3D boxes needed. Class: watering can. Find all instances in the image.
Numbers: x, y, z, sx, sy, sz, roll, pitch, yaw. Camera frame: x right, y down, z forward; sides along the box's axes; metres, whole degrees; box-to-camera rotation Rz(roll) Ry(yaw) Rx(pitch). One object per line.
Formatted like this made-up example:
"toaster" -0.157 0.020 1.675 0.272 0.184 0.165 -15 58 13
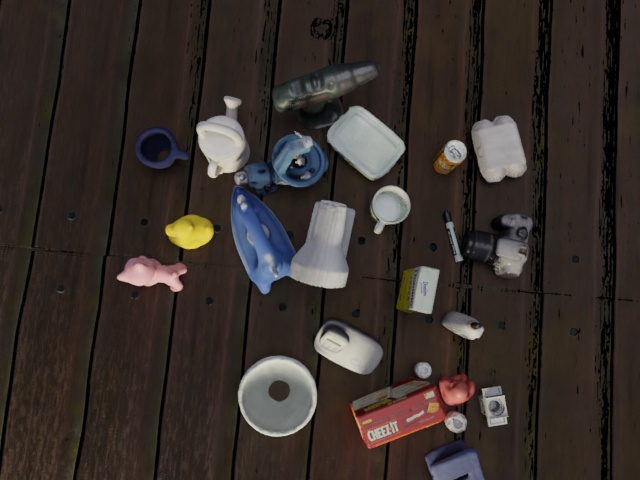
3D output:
"watering can" -0.213 -0.226 1.246 0.101 0.194 0.173 -6 83 -2

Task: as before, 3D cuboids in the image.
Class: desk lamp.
"desk lamp" 0.011 0.004 1.212 0.118 0.213 0.203 12 82 0

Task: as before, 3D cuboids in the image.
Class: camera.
"camera" 0.394 0.004 1.280 0.137 0.101 0.143 12 82 0

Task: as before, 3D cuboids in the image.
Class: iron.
"iron" -0.138 -0.018 1.247 0.118 0.141 0.258 -26 84 -5

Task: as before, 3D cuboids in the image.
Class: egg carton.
"egg carton" 0.411 -0.210 1.325 0.107 0.069 0.150 -13 83 -3

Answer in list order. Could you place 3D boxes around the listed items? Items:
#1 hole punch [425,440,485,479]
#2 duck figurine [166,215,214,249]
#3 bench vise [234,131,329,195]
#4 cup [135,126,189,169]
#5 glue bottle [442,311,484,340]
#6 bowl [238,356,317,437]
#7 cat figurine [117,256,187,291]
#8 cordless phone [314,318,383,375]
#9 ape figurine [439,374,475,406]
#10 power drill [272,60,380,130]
"hole punch" 0.293 0.493 1.217 0.108 0.091 0.101 -22 84 -4
"duck figurine" -0.292 -0.023 1.271 0.104 0.086 0.077 -5 83 -2
"bench vise" -0.076 -0.155 1.227 0.207 0.219 0.121 -35 84 -6
"cup" -0.345 -0.195 1.288 0.117 0.095 0.092 15 82 1
"glue bottle" 0.314 0.183 1.218 0.078 0.173 0.037 32 83 3
"bowl" -0.089 0.332 1.236 0.167 0.074 0.167 0 82 -2
"cat figurine" -0.364 0.070 1.241 0.128 0.117 0.067 7 82 -1
"cordless phone" 0.063 0.224 1.199 0.147 0.185 0.094 24 82 2
"ape figurine" 0.298 0.324 1.239 0.078 0.092 0.076 27 83 2
"power drill" 0.011 -0.318 1.257 0.229 0.208 0.075 -15 83 -3
